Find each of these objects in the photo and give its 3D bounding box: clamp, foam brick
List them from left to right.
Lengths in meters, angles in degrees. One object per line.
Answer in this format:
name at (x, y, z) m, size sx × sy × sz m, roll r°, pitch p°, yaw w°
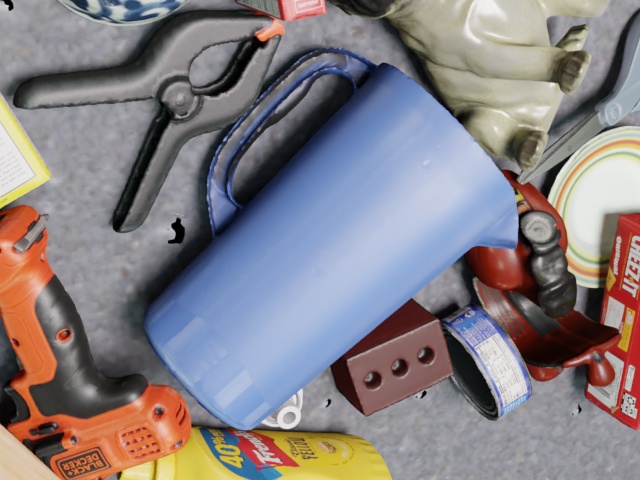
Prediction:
clamp at (-0.103, -0.096, 0.673) m, size 0.171 × 0.039 × 0.120 m, roll -45°, pitch 129°, yaw -2°
foam brick at (0.049, 0.085, 0.793) m, size 0.078 × 0.051 × 0.053 m, roll -24°, pitch 116°, yaw -12°

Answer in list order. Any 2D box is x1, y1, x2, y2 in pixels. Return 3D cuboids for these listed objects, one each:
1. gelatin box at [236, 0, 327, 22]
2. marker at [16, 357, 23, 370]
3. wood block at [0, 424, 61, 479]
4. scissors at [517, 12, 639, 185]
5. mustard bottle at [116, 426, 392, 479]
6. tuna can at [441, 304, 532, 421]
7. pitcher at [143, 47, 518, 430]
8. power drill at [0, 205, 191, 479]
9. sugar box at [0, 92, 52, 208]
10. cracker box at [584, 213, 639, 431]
gelatin box at (-0.029, -0.176, 0.645) m, size 0.030 × 0.089 × 0.073 m, roll -17°, pitch 115°, yaw -18°
marker at (-0.184, 0.130, 0.735) m, size 0.020 × 0.020 × 0.121 m, roll -16°, pitch 114°, yaw -16°
wood block at (-0.229, 0.161, 0.637) m, size 0.091 × 0.090 × 0.206 m, roll -36°, pitch 105°, yaw 26°
scissors at (0.214, -0.115, 0.785) m, size 0.201 × 0.016 × 0.096 m, roll -21°, pitch 108°, yaw -27°
mustard bottle at (-0.049, 0.167, 0.758) m, size 0.191 × 0.096 × 0.058 m, roll 8°, pitch 106°, yaw -24°
tuna can at (0.122, 0.092, 0.805) m, size 0.033 × 0.086 × 0.086 m, roll -30°, pitch 117°, yaw -12°
pitcher at (-0.005, 0.001, 0.708) m, size 0.243 × 0.149 × 0.145 m, roll -43°, pitch 134°, yaw 1°
power drill at (-0.197, 0.083, 0.674) m, size 0.184 × 0.057 × 0.187 m, roll -20°, pitch 113°, yaw 14°
sugar box at (-0.242, -0.089, 0.617) m, size 0.093 × 0.048 × 0.176 m, roll -31°, pitch 113°, yaw -8°
cracker box at (0.329, 0.054, 0.867) m, size 0.213 × 0.072 × 0.164 m, roll -7°, pitch 114°, yaw -27°
